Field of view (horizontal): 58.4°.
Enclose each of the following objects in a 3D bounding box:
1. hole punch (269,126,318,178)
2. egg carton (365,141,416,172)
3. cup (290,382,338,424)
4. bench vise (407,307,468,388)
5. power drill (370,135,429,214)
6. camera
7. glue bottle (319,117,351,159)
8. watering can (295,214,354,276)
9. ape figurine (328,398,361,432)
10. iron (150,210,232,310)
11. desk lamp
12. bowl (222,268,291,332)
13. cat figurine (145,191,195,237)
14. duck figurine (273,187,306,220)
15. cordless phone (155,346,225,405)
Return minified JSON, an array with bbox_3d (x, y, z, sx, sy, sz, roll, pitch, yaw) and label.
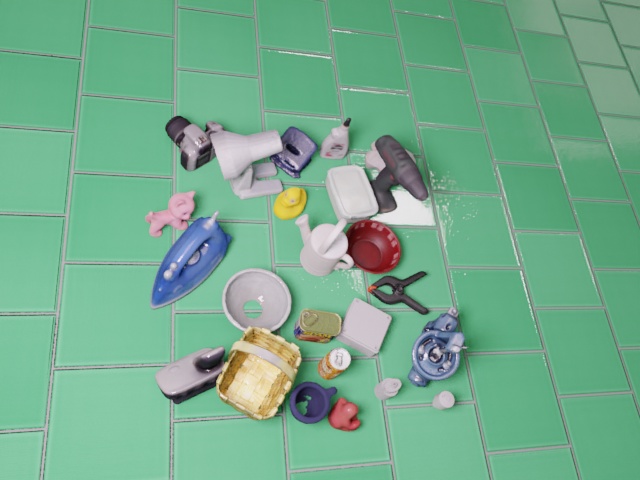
[{"bbox_3d":[-0.073,-0.245,1.601,0.108,0.091,0.101,38,60,4],"label":"hole punch"},{"bbox_3d":[0.209,-0.232,1.694,0.150,0.069,0.107,29,59,-1],"label":"egg carton"},{"bbox_3d":[-0.021,0.371,1.302,0.118,0.095,0.091,-22,72,-25],"label":"cup"},{"bbox_3d":[0.292,0.241,1.393,0.121,0.219,0.207,16,60,-9],"label":"bench vise"},{"bbox_3d":[0.205,-0.163,1.577,0.076,0.208,0.229,-16,70,-23],"label":"power drill"},{"bbox_3d":[-0.335,-0.280,1.532,0.136,0.100,0.143,46,60,9],"label":"camera"},{"bbox_3d":[0.055,-0.290,1.615,0.078,0.173,0.037,-2,64,-18],"label":"glue bottle"},{"bbox_3d":[0.012,0.007,1.440,0.173,0.194,0.101,19,60,-7],"label":"watering can"},{"bbox_3d":[0.061,0.399,1.315,0.076,0.092,0.077,-7,66,-20],"label":"ape figurine"},{"bbox_3d":[-0.313,0.042,1.352,0.118,0.141,0.259,33,59,1],"label":"iron"},{"bbox_3d":[-0.185,-0.203,1.474,0.204,0.213,0.118,-12,68,-22],"label":"desk lamp"},{"bbox_3d":[-0.156,0.157,1.381,0.168,0.074,0.167,7,62,-14],"label":"bowl"},{"bbox_3d":[-0.362,-0.072,1.408,0.128,0.117,0.067,-19,71,-24],"label":"cat figurine"},{"bbox_3d":[-0.074,-0.111,1.536,0.077,0.086,0.105,44,60,8],"label":"duck figurine"},{"bbox_3d":[-0.272,0.273,1.222,0.148,0.185,0.094,-26,74,-26],"label":"cordless phone"}]
